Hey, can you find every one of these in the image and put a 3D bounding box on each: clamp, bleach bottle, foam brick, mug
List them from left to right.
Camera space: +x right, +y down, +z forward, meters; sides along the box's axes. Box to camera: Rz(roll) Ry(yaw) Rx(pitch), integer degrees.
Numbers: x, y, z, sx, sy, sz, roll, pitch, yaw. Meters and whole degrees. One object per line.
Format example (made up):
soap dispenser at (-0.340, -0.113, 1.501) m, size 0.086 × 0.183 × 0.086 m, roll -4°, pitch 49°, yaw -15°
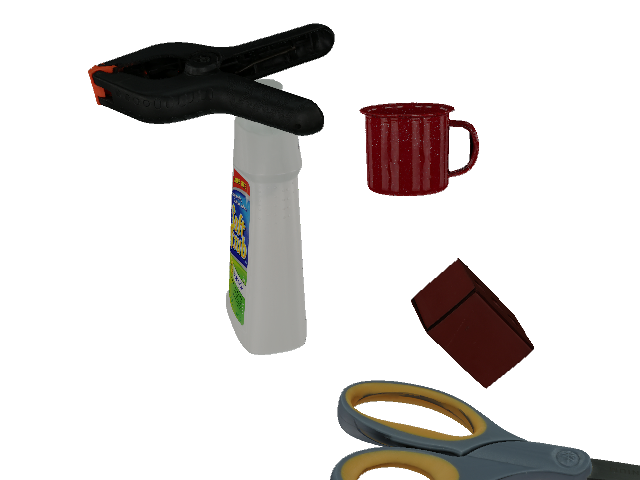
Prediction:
clamp at (-0.069, -0.116, 0.736) m, size 0.171 × 0.039 × 0.120 m, roll 6°, pitch 35°, yaw 12°
bleach bottle at (-0.049, -0.025, 0.936) m, size 0.068 × 0.251 × 0.103 m, roll -8°, pitch 35°, yaw -14°
mug at (0.098, -0.091, 1.058) m, size 0.117 × 0.081 × 0.093 m, roll 0°, pitch 14°, yaw 9°
foam brick at (0.117, 0.065, 0.825) m, size 0.078 × 0.051 × 0.053 m, roll 43°, pitch 12°, yaw -25°

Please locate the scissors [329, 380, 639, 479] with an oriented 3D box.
scissors at (0.092, 0.106, 0.454) m, size 0.202 × 0.016 × 0.096 m, roll 15°, pitch 33°, yaw 24°
